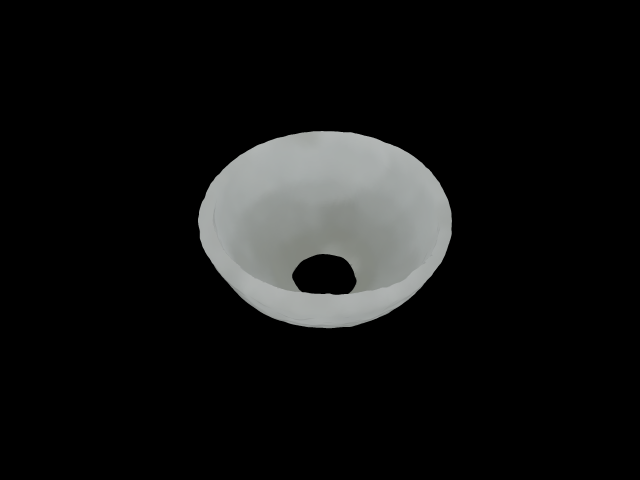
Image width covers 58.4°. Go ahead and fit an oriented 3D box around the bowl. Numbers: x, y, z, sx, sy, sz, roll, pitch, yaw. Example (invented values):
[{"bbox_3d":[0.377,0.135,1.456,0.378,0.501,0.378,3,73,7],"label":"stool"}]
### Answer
[{"bbox_3d":[0.004,0.001,0.400,0.167,0.075,0.167,0,47,0],"label":"bowl"}]
